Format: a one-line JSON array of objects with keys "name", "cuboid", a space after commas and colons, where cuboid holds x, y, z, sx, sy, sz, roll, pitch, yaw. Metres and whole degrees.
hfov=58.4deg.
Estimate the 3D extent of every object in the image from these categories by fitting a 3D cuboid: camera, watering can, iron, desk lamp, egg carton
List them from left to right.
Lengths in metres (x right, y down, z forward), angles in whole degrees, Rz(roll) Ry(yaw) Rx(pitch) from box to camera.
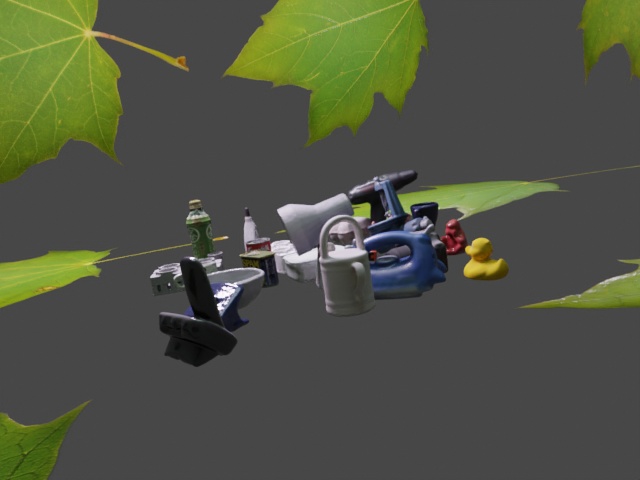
[{"name": "desk lamp", "cuboid": [0.012, 0.005, 1.353, 0.203, 0.213, 0.118, -10, 10, -8]}, {"name": "watering can", "cuboid": [0.044, 0.046, 1.150, 0.101, 0.194, 0.172, -17, 14, -41]}, {"name": "egg carton", "cuboid": [0.107, -0.034, 1.908, 0.151, 0.069, 0.107, -15, 12, -33]}, {"name": "iron", "cuboid": [0.135, 0.047, 1.223, 0.257, 0.141, 0.119, -6, 10, 14]}, {"name": "camera", "cuboid": [0.212, 0.032, 1.359, 0.137, 0.101, 0.142, -13, 11, -22]}]

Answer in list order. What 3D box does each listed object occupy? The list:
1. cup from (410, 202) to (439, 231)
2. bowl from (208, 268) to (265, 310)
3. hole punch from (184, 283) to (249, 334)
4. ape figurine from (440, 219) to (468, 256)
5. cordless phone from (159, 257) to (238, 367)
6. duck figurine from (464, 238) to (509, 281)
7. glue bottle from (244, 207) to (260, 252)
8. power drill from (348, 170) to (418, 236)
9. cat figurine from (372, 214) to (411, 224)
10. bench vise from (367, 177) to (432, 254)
[{"name": "cup", "cuboid": [0.334, -0.068, 1.837, 0.091, 0.095, 0.118, -2, 12, 31]}, {"name": "bowl", "cuboid": [-0.203, 0.118, 1.294, 0.167, 0.075, 0.167, -8, 10, 2]}, {"name": "hole punch", "cuboid": [-0.206, 0.139, 1.131, 0.108, 0.091, 0.101, -3, 12, 30]}, {"name": "ape figurine", "cuboid": [0.349, -0.008, 1.496, 0.076, 0.092, 0.077, -13, 11, -23]}, {"name": "cordless phone", "cuboid": [-0.227, 0.116, 1.010, 0.147, 0.185, 0.094, 0, 13, 40]}, {"name": "duck figurine", "cuboid": [0.358, 0.039, 1.244, 0.078, 0.086, 0.104, -15, 12, -33]}, {"name": "glue bottle", "cuboid": [-0.212, -0.016, 1.770, 0.037, 0.173, 0.078, -7, 10, 10]}, {"name": "power drill", "cuboid": [0.213, -0.112, 1.858, 0.229, 0.208, 0.075, -7, 10, 7]}, {"name": "cat figurine", "cuboid": [0.215, -0.038, 1.702, 0.128, 0.118, 0.067, -9, 10, -2]}, {"name": "bench vise", "cuboid": [0.219, -0.069, 1.581, 0.206, 0.220, 0.122, -3, 12, 29]}]
